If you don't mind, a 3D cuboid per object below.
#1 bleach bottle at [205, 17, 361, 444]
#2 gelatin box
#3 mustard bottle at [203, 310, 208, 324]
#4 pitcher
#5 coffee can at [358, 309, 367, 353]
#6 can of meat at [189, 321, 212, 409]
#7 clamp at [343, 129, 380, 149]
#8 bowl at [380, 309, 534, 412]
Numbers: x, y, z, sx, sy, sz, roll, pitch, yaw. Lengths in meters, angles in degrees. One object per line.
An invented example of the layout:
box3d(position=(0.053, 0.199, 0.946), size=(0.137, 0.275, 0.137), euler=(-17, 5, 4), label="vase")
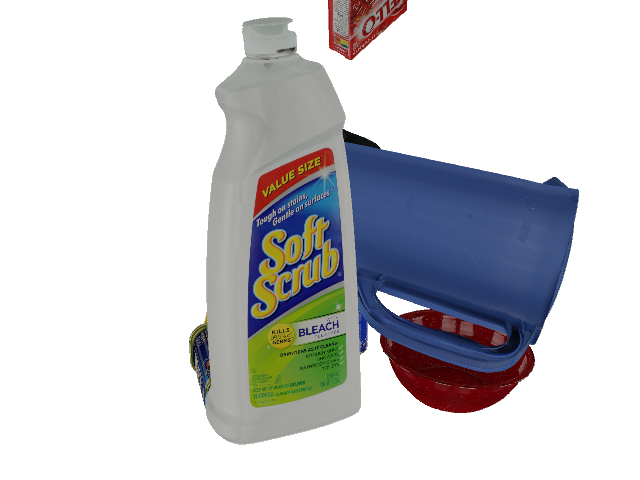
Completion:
box3d(position=(-0.030, -0.007, 0.651), size=(0.102, 0.251, 0.068), euler=(-11, 20, -19), label="bleach bottle")
box3d(position=(0.044, -0.217, 0.957), size=(0.030, 0.089, 0.073), euler=(33, -30, 23), label="gelatin box")
box3d(position=(-0.098, 0.082, 1.172), size=(0.058, 0.096, 0.191), euler=(0, 27, 0), label="mustard bottle")
box3d(position=(0.080, 0.001, 0.883), size=(0.243, 0.145, 0.149), euler=(15, 17, 9), label="pitcher")
box3d(position=(0.018, 0.085, 1.521), size=(0.103, 0.140, 0.103), euler=(0, 20, 0), label="coffee can")
box3d(position=(-0.061, 0.114, 0.952), size=(0.102, 0.057, 0.084), euler=(-5, 27, -13), label="can of meat")
box3d(position=(-0.002, -0.099, 1.119), size=(0.120, 0.039, 0.172), euler=(-17, 36, -26), label="clamp")
box3d(position=(0.140, 0.133, 1.120), size=(0.162, 0.055, 0.162), euler=(5, 25, -2), label="bowl")
